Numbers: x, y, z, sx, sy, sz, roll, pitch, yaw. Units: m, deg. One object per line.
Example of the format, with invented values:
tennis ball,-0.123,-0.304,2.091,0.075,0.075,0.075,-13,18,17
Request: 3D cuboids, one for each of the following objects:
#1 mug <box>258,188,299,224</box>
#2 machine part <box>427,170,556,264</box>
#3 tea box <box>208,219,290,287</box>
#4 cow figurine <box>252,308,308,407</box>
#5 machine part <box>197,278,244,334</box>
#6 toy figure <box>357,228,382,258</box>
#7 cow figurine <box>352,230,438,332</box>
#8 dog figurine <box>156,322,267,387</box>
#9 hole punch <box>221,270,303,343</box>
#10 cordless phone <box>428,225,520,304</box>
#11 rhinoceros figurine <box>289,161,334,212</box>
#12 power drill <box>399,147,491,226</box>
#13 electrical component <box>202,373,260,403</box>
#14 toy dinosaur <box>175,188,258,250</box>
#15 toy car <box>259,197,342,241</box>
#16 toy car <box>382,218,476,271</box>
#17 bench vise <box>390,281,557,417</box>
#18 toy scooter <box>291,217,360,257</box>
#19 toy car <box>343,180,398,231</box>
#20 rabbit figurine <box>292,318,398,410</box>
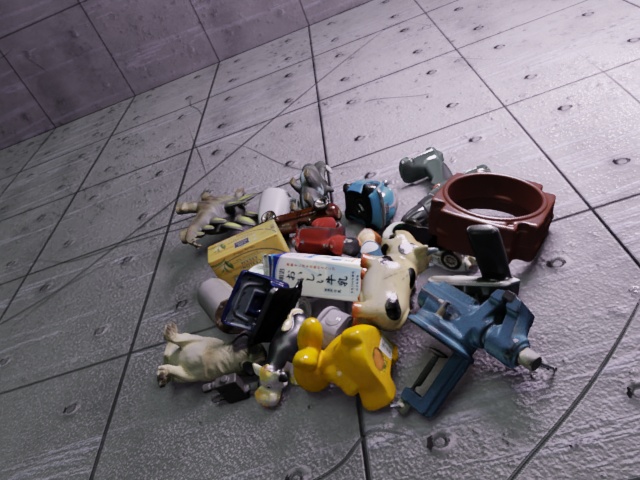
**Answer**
mug,-0.106,-0.067,1.354,0.110,0.080,0.107,-3,52,17
machine part,0.318,-0.050,0.998,0.202,0.087,0.201,17,38,29
tea box,-0.160,0.035,1.227,0.170,0.098,0.068,-25,34,2
cow figurine,-0.063,0.205,0.944,0.068,0.098,0.167,10,47,31
machine part,-0.199,0.133,1.104,0.079,0.079,0.243,-36,22,-16
toy figure,0.106,0.019,1.123,0.064,0.057,0.155,7,33,-9
cow figurine,0.129,0.065,0.920,0.127,0.085,0.195,10,56,9
dog figurine,-0.204,0.228,1.028,0.191,0.121,0.172,8,-7,-11
hole punch,-0.105,0.120,0.973,0.092,0.115,0.142,21,90,27
cordless phone,0.244,0.047,0.888,0.147,0.184,0.089,0,46,32
rhinoceros figurine,-0.014,-0.126,1.345,0.073,0.112,0.190,-35,38,39
power drill,0.250,-0.123,1.200,0.232,0.085,0.207,-25,31,-2
electrical component,-0.157,0.262,0.954,0.094,0.063,0.021,-18,40,9
toy dinosaur,-0.261,-0.061,1.359,0.199,0.105,0.471,-8,20,17
toy car,-0.046,-0.041,1.262,0.202,0.089,0.053,-13,50,17
toy car,0.218,0.010,1.053,0.202,0.056,0.073,19,46,33
bench vise,0.205,0.175,0.808,0.224,0.128,0.240,35,88,38
toy scooter,-0.002,-0.003,1.141,0.135,0.075,0.184,0,14,-13
toy car,0.124,-0.086,1.224,0.103,0.109,0.162,-14,17,-25
rabbit figurine,0.021,0.205,0.870,0.173,0.162,0.122,-23,43,35
